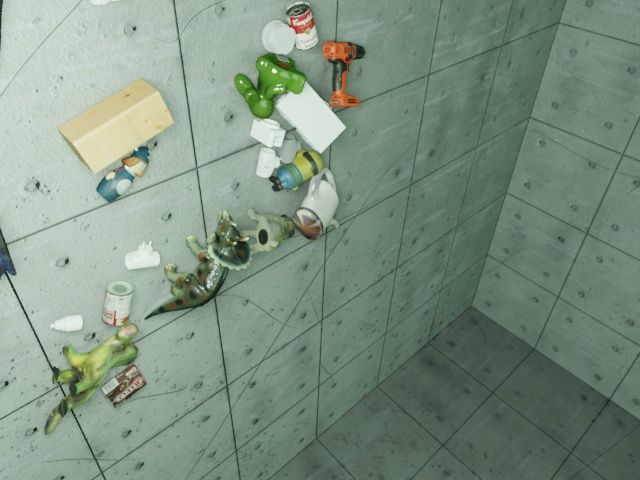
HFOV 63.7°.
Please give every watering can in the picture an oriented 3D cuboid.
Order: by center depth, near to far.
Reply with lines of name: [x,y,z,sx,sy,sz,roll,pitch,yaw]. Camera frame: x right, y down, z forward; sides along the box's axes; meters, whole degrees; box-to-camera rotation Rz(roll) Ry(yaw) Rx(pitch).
watering can: [0.005,-0.089,1.766,0.229,0.104,0.339,-61,154,-32]

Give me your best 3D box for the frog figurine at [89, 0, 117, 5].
frog figurine: [-0.387,-0.521,0.959,0.139,0.123,0.157,-34,178,-41]

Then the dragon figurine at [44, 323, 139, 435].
dragon figurine: [-0.611,0.372,1.435,0.244,0.123,0.403,-13,144,-53]
